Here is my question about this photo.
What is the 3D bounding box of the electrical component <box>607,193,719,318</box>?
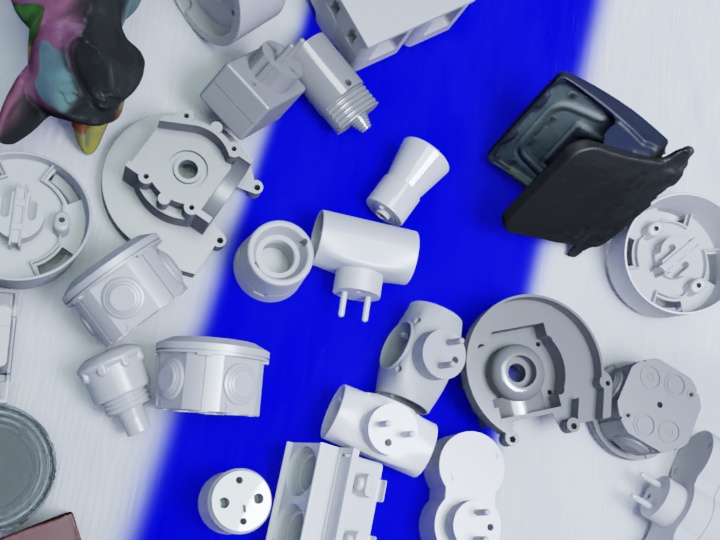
[{"bbox_3d":[0.259,-0.009,0.893,0.099,0.064,0.099,4,76,-15],"label":"electrical component"}]

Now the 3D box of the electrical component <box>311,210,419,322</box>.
[{"bbox_3d":[0.000,0.000,0.825,0.077,0.044,0.079,12,74,-13],"label":"electrical component"}]

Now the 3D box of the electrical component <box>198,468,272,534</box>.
[{"bbox_3d":[-0.088,0.162,0.754,0.045,0.055,0.045,4,76,-15],"label":"electrical component"}]

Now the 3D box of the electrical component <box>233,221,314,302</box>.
[{"bbox_3d":[-0.064,-0.007,0.807,0.055,0.047,0.055,4,76,-15],"label":"electrical component"}]

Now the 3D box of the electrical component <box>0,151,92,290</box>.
[{"bbox_3d":[-0.239,-0.034,0.753,0.099,0.064,0.099,4,76,-15],"label":"electrical component"}]

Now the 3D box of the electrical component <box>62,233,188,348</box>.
[{"bbox_3d":[-0.164,0.014,0.756,0.080,0.080,0.051,-38,94,-21],"label":"electrical component"}]

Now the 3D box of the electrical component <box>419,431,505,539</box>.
[{"bbox_3d":[0.079,0.187,0.787,0.052,0.074,0.138,9,74,-14],"label":"electrical component"}]

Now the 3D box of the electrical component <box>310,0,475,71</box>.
[{"bbox_3d":[-0.004,-0.268,0.881,0.105,0.060,0.186,-28,86,-20],"label":"electrical component"}]

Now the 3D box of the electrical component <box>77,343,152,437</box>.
[{"bbox_3d":[-0.167,0.086,0.756,0.048,0.048,0.062,-23,91,-20],"label":"electrical component"}]

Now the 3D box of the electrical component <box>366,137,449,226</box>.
[{"bbox_3d":[0.035,-0.068,0.855,0.044,0.044,0.065,38,74,-5],"label":"electrical component"}]

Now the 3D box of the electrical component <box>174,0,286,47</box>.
[{"bbox_3d":[-0.100,-0.233,0.822,0.060,0.108,0.108,-32,87,-27],"label":"electrical component"}]

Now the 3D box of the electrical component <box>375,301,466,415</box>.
[{"bbox_3d":[0.053,0.064,0.806,0.044,0.079,0.077,30,70,-20],"label":"electrical component"}]

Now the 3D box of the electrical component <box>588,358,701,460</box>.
[{"bbox_3d":[0.227,0.111,0.861,0.080,0.051,0.080,4,76,-16],"label":"electrical component"}]

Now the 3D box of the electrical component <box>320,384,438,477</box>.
[{"bbox_3d":[0.019,0.116,0.783,0.077,0.079,0.044,25,75,-9],"label":"electrical component"}]

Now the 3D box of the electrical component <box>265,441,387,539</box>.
[{"bbox_3d":[-0.028,0.188,0.760,0.063,0.079,0.121,23,70,-33],"label":"electrical component"}]

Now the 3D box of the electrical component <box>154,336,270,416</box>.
[{"bbox_3d":[-0.105,0.075,0.758,0.080,0.080,0.051,7,80,-15],"label":"electrical component"}]

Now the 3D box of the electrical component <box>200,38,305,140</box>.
[{"bbox_3d":[-0.070,-0.146,0.812,0.047,0.077,0.066,47,32,-1],"label":"electrical component"}]

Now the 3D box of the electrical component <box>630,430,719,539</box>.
[{"bbox_3d":[0.247,0.187,0.848,0.074,0.052,0.138,32,70,-7],"label":"electrical component"}]

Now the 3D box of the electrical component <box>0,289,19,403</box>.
[{"bbox_3d":[-0.295,0.045,0.718,0.121,0.063,0.078,5,75,-15],"label":"electrical component"}]

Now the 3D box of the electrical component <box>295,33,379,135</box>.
[{"bbox_3d":[-0.020,-0.143,0.855,0.043,0.043,0.081,-39,90,-21],"label":"electrical component"}]
